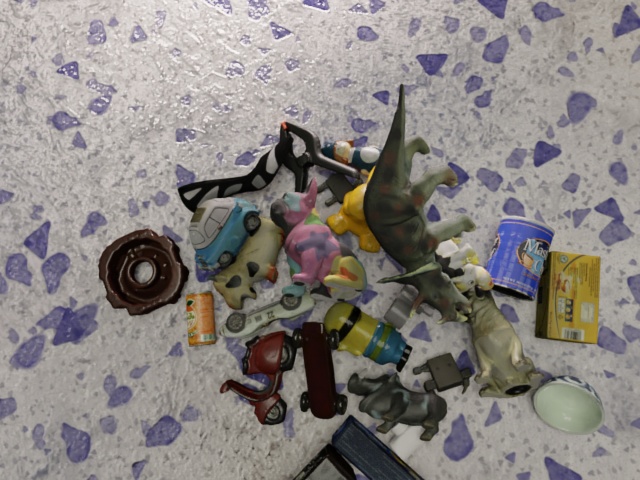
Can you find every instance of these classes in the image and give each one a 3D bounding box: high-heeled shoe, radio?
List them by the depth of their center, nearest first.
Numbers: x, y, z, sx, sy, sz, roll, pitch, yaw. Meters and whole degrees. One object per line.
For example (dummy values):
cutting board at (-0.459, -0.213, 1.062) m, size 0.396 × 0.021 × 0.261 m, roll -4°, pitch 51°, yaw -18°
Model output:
radio at (-0.037, 0.479, 0.974) m, size 0.229 × 0.131 × 0.073 m, roll -43°, pitch 81°, yaw -4°
high-heeled shoe at (-0.173, -0.142, 1.094) m, size 0.145 × 0.086 × 0.248 m, roll 36°, pitch 102°, yaw -10°

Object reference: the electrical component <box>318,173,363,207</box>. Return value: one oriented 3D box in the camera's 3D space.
electrical component at (0.042, -0.112, 1.125) m, size 0.094 × 0.021 × 0.063 m, roll -33°, pitch 80°, yaw -2°

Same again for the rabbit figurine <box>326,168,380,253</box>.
rabbit figurine at (0.100, -0.062, 1.039) m, size 0.122 × 0.173 × 0.162 m, roll 42°, pitch 89°, yaw 13°

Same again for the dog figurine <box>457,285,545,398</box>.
dog figurine at (0.339, 0.193, 1.037) m, size 0.121 × 0.172 × 0.191 m, roll -17°, pitch 48°, yaw 12°

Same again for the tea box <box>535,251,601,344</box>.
tea box at (0.482, 0.112, 1.046) m, size 0.098 × 0.068 × 0.169 m, roll 8°, pitch 80°, yaw 3°

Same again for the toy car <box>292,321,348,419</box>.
toy car at (0.000, 0.247, 1.025) m, size 0.089 × 0.053 × 0.202 m, roll -2°, pitch 103°, yaw 20°

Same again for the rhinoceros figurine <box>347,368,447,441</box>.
rhinoceros figurine at (0.141, 0.299, 1.004) m, size 0.191 × 0.073 × 0.112 m, roll 12°, pitch 51°, yaw 16°

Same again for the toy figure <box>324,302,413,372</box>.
toy figure at (0.093, 0.183, 1.040) m, size 0.180 × 0.082 × 0.089 m, roll 25°, pitch 118°, yaw 10°

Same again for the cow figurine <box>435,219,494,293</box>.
cow figurine at (0.256, 0.046, 1.036) m, size 0.098 × 0.068 × 0.167 m, roll -35°, pitch 46°, yaw 6°

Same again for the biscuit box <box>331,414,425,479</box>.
biscuit box at (0.114, 0.422, 1.013) m, size 0.203 × 0.059 × 0.063 m, roll 40°, pitch 86°, yaw 7°

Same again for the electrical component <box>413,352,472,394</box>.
electrical component at (0.242, 0.267, 1.045) m, size 0.102 × 0.045 × 0.078 m, roll -23°, pitch 52°, yaw -4°

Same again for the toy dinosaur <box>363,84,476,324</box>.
toy dinosaur at (0.146, -0.043, 0.930) m, size 0.192 × 0.131 × 0.404 m, roll -32°, pitch 108°, yaw -7°

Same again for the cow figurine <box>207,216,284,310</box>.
cow figurine at (-0.143, 0.045, 1.075) m, size 0.127 × 0.085 × 0.195 m, roll 15°, pitch 78°, yaw 7°

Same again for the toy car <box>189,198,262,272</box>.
toy car at (-0.195, -0.024, 1.021) m, size 0.102 × 0.109 × 0.161 m, roll 44°, pitch 67°, yaw -29°

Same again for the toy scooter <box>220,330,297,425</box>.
toy scooter at (-0.121, 0.261, 1.045) m, size 0.135 × 0.075 × 0.183 m, roll 10°, pitch 86°, yaw 5°

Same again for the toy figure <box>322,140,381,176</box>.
toy figure at (0.075, -0.175, 1.119) m, size 0.155 × 0.057 × 0.064 m, roll 16°, pitch 43°, yaw 7°

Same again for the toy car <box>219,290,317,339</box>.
toy car at (-0.103, 0.149, 1.060) m, size 0.202 × 0.073 × 0.056 m, roll -23°, pitch 80°, yaw -2°

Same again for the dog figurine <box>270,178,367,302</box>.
dog figurine at (-0.002, -0.003, 1.021) m, size 0.191 × 0.108 × 0.219 m, roll 6°, pitch 68°, yaw -12°

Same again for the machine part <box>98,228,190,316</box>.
machine part at (-0.359, 0.066, 1.096) m, size 0.179 × 0.056 × 0.179 m, roll -1°, pitch 80°, yaw 4°
